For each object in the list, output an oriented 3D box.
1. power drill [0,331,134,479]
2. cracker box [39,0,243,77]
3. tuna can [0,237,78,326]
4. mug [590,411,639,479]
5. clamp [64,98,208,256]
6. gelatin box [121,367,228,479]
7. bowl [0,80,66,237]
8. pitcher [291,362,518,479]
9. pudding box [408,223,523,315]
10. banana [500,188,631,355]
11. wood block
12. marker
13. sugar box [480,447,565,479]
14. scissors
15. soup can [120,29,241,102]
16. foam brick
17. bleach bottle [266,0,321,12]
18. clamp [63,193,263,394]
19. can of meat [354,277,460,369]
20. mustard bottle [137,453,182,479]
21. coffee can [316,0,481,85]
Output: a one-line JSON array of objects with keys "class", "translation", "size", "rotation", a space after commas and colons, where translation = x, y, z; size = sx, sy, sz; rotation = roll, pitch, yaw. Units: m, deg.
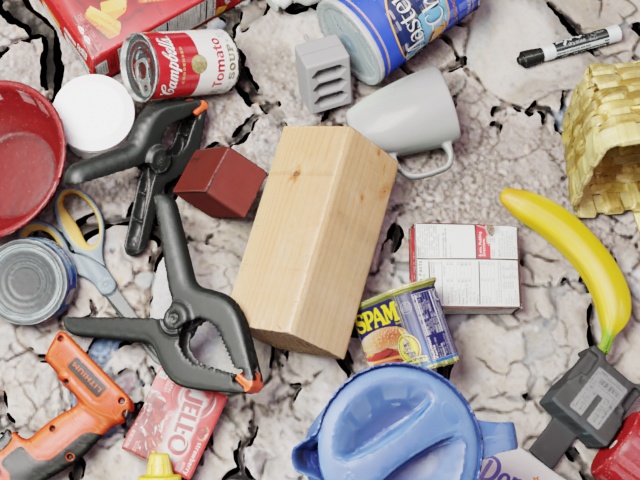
[{"class": "power drill", "translation": [-0.284, 0.177, 1.003], "size": [0.184, 0.057, 0.187], "rotation": [44, 79, 2]}, {"class": "cracker box", "translation": [-0.188, -0.288, 1.107], "size": [0.213, 0.072, 0.164], "rotation": [-33, 83, -13]}, {"class": "tuna can", "translation": [-0.281, 0.040, 1.032], "size": [0.086, 0.033, 0.086], "rotation": [0, 91, 3]}, {"class": "mug", "translation": [0.325, 0.215, 1.048], "size": [0.081, 0.093, 0.117], "rotation": [38, 46, 8]}, {"class": "clamp", "translation": [-0.176, -0.082, 1.053], "size": [0.039, 0.120, 0.171], "rotation": [14, 68, 36]}, {"class": "gelatin box", "translation": [-0.139, 0.176, 1.030], "size": [0.073, 0.030, 0.089], "rotation": [25, 77, 0]}, {"class": "bowl", "translation": [-0.310, -0.071, 1.040], "size": [0.162, 0.055, 0.162], "rotation": [-4, 75, 14]}, {"class": "pitcher", "translation": [0.060, 0.186, 0.939], "size": [0.149, 0.243, 0.145], "rotation": [38, 76, 3]}, {"class": "pudding box", "translation": [0.147, 0.029, 1.089], "size": [0.113, 0.039, 0.090], "rotation": [1, 79, -4]}, {"class": "banana", "translation": [0.264, 0.018, 1.099], "size": [0.069, 0.037, 0.198], "rotation": [-26, 77, -32]}, {"class": "wood block", "translation": [-0.007, 0.001, 1.036], "size": [0.091, 0.090, 0.206], "rotation": [5, 73, 40]}, {"class": "marker", "translation": [0.271, -0.211, 1.166], "size": [0.121, 0.020, 0.020], "rotation": [-17, 80, -9]}, {"class": "sugar box", "translation": [0.160, 0.285, 1.030], "size": [0.093, 0.048, 0.176], "rotation": [34, 77, 2]}, {"class": "scissors", "translation": [-0.233, 0.045, 1.057], "size": [0.096, 0.016, 0.202], "rotation": [-20, 80, -8]}, {"class": "soup can", "translation": [-0.139, -0.176, 1.070], "size": [0.102, 0.069, 0.068], "rotation": [-12, 77, -39]}, {"class": "foam brick", "translation": [-0.099, -0.056, 1.054], "size": [0.051, 0.078, 0.053], "rotation": [34, 75, -28]}, {"class": "bleach bottle", "translation": [0.038, -0.335, 1.143], "size": [0.250, 0.068, 0.103], "rotation": [-39, 58, -7]}, {"class": "clamp", "translation": [-0.128, 0.064, 0.996], "size": [0.210, 0.036, 0.164], "rotation": [32, 93, 23]}, {"class": "can of meat", "translation": [0.081, 0.091, 1.036], "size": [0.057, 0.102, 0.084], "rotation": [-13, 81, -36]}, {"class": "mustard bottle", "translation": [-0.147, 0.293, 0.980], "size": [0.096, 0.058, 0.191], "rotation": [-1, 84, -1]}, {"class": "coffee can", "translation": [0.082, -0.242, 1.109], "size": [0.140, 0.103, 0.103], "rotation": [-38, 84, -13]}]
